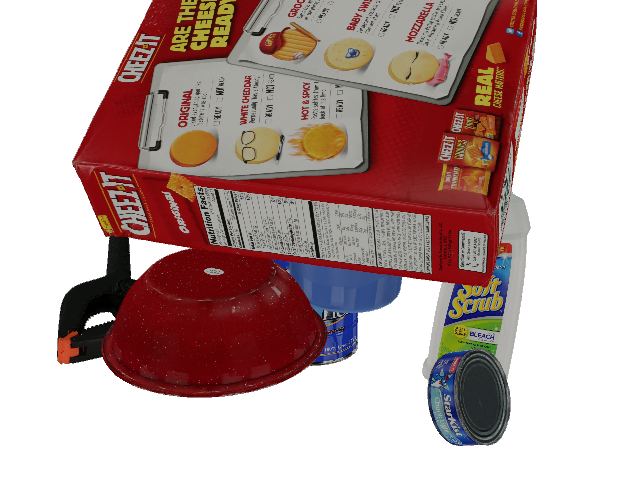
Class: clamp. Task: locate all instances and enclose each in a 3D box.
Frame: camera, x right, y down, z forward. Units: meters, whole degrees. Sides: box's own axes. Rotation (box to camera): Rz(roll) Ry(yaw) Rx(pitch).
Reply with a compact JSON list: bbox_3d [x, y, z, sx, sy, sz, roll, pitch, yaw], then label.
[{"bbox_3d":[-0.188,0.050,1.021,0.165,0.036,0.209,26,35,24],"label":"clamp"}]

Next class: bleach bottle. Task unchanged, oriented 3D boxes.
[{"bbox_3d":[0.181,0.043,1.223,0.103,0.251,0.068,9,15,15],"label":"bleach bottle"}]

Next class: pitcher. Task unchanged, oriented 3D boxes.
[{"bbox_3d":[0.022,-0.057,0.981,0.149,0.243,0.145,-3,24,-12],"label":"pitcher"}]

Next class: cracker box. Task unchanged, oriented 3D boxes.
[{"bbox_3d":[0.000,-0.067,0.578,0.214,0.164,0.072,7,-38,13],"label":"cracker box"}]

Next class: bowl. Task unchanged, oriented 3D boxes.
[{"bbox_3d":[-0.076,0.046,0.755,0.162,0.055,0.162,-1,23,0],"label":"bowl"}]

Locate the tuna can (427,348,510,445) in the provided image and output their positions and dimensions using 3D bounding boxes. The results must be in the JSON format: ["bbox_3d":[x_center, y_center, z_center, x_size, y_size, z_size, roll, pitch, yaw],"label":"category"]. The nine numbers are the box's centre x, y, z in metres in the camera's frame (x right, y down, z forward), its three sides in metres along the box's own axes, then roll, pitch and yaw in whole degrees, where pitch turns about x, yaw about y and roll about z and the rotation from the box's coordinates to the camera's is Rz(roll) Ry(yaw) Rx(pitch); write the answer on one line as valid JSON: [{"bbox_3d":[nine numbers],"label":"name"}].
[{"bbox_3d":[0.133,0.141,0.955,0.034,0.086,0.085,-13,-8,41],"label":"tuna can"}]

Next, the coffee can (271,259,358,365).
[{"bbox_3d":[-0.010,0.047,1.125,0.103,0.140,0.103,0,20,0],"label":"coffee can"}]
